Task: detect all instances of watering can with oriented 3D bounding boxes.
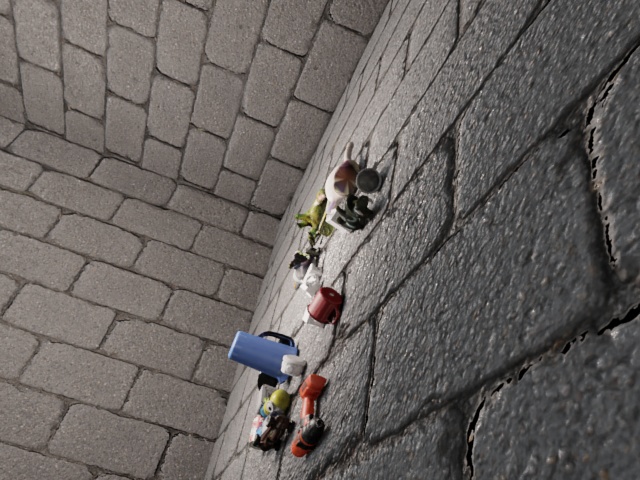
[{"bbox_3d":[0.097,-0.270,2.085,0.222,0.104,0.351,148,142,-73],"label":"watering can"}]

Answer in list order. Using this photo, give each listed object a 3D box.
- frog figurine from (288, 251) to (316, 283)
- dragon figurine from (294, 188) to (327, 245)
[{"bbox_3d":[-0.067,0.138,2.247,0.141,0.122,0.156,-95,-11,-51],"label":"frog figurine"},{"bbox_3d":[0.007,-0.117,2.315,0.244,0.123,0.404,-49,-14,-10],"label":"dragon figurine"}]
